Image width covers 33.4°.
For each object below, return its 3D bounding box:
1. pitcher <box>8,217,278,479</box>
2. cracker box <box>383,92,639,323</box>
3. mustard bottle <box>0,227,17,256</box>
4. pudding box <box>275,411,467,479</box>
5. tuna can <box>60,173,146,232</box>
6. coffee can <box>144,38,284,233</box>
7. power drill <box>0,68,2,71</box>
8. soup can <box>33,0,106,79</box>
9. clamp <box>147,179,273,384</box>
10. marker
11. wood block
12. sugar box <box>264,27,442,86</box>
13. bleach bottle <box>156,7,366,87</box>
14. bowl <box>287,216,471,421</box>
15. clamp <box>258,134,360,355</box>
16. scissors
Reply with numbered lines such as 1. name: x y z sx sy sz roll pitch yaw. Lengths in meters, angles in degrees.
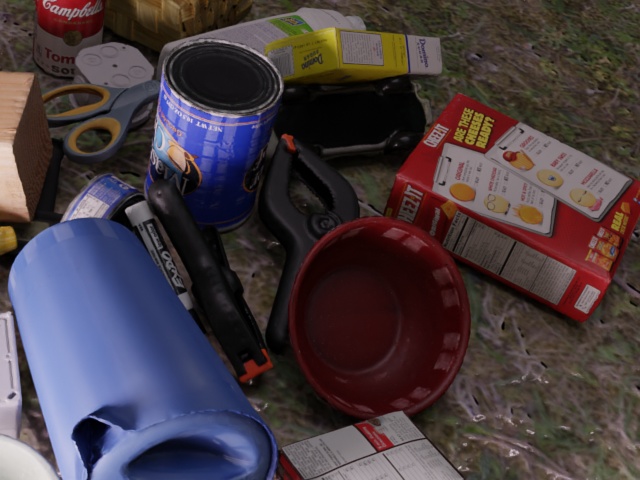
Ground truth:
1. pitcher: -0.130 0.096 0.744 0.144 0.149 0.243 -11 39 -24
2. cracker box: 0.189 -0.034 1.018 0.214 0.072 0.164 27 44 11
3. mustard bottle: -0.325 0.020 0.803 0.191 0.058 0.096 -15 55 -24
4. pudding box: 0.037 0.175 0.774 0.113 0.039 0.090 -14 36 -26
5. tuna can: -0.178 -0.010 0.868 0.034 0.086 0.086 29 45 9
6. coffee can: -0.095 -0.089 0.932 0.102 0.140 0.103 9 45 -9
7. power drill: -0.353 -0.227 0.954 0.184 0.188 0.057 25 46 5
8. soup can: -0.244 -0.216 1.037 0.068 0.102 0.068 9 45 -9
9. clamp: -0.082 0.037 0.865 0.039 0.120 0.171 -28 74 10
10. marker: -0.120 0.027 0.841 0.020 0.020 0.121 -25 91 -35
11. wood block: -0.331 -0.079 0.855 0.206 0.090 0.091 3 49 1
12. sugar box: 0.037 -0.178 1.061 0.094 0.048 0.175 -4 0 41
13. bleach bottle: -0.042 -0.187 1.103 0.250 0.068 0.103 -26 60 -38
14. bowl: 0.039 0.063 0.855 0.161 0.055 0.162 2 84 -24
15. clamp: -0.006 0.001 0.929 0.164 0.036 0.210 -16 65 -29
16. scissors: -0.154 -0.118 0.957 0.201 0.016 0.096 -11 59 -16
